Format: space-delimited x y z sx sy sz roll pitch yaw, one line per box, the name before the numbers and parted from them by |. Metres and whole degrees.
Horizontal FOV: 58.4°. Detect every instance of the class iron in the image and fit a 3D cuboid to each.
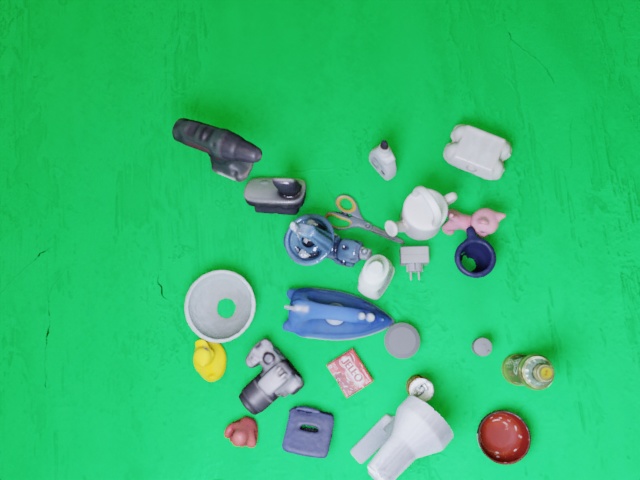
iron | 0.042 0.167 1.285 0.258 0.141 0.119 5 80 5

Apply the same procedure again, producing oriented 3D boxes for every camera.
camera | -0.127 0.315 1.290 0.137 0.101 0.143 -42 79 -4

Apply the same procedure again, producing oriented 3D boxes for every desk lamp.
desk lamp | 0.167 0.425 1.191 0.203 0.213 0.118 -45 79 -5

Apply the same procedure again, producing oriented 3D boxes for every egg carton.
egg carton | 0.375 -0.209 1.368 0.150 0.069 0.107 22 82 8

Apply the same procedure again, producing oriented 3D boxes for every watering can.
watering can | 0.230 -0.060 1.287 0.101 0.194 0.173 39 84 10

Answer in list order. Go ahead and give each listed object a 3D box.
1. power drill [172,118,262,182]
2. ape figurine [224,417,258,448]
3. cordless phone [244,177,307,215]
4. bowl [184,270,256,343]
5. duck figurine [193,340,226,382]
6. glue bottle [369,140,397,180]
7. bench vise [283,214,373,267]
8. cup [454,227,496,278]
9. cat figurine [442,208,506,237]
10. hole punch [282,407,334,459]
power drill | -0.223 -0.208 1.339 0.229 0.208 0.076 22 82 8
ape figurine | -0.175 0.435 1.275 0.077 0.092 0.076 41 85 10
cordless phone | -0.110 -0.123 1.327 0.147 0.185 0.094 0 79 4
bowl | -0.226 0.156 1.340 0.167 0.075 0.167 -1 79 4
duck figurine | -0.260 0.274 1.314 0.077 0.086 0.104 -17 79 1
glue bottle | 0.148 -0.196 1.329 0.037 0.173 0.078 -37 79 -3
bench vise | 0.011 -0.007 1.280 0.207 0.220 0.121 -4 79 4
cup | 0.346 0.034 1.312 0.091 0.095 0.118 -9 79 3
cat figurine | 0.353 -0.043 1.314 0.127 0.118 0.067 12 80 6
hole punch | -0.026 0.424 1.268 0.108 0.091 0.101 8 80 6
